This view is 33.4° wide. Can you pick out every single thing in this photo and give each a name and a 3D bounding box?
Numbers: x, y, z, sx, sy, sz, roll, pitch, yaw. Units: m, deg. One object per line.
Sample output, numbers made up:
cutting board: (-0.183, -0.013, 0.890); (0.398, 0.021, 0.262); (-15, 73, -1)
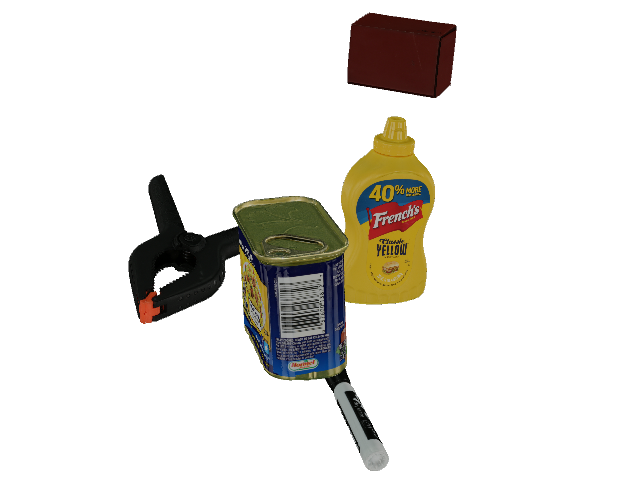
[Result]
can of meat: (-0.018, 0.029, 0.664); (0.057, 0.084, 0.102); (-7, 22, -13)
foam brick: (0.066, -0.153, 0.876); (0.078, 0.051, 0.053); (13, 26, 18)
clamp: (-0.139, 0.006, 1.067); (0.165, 0.036, 0.209); (19, 39, 16)
marker: (0.026, 0.136, 0.838); (0.020, 0.020, 0.121); (0, 27, -17)
mustard bottle: (0.068, -0.032, 1.086); (0.096, 0.192, 0.058); (-2, 22, -16)
